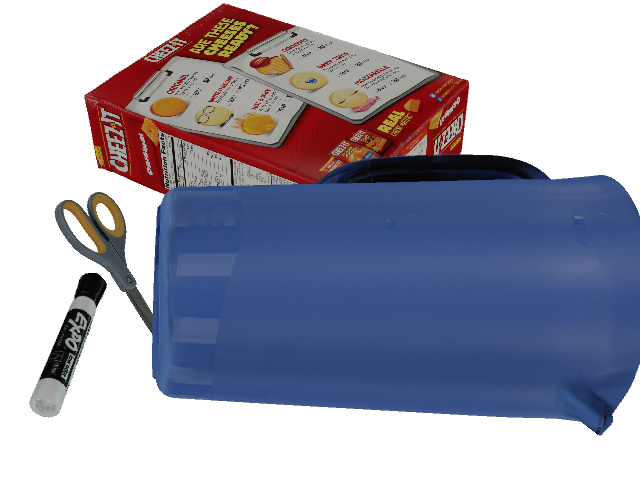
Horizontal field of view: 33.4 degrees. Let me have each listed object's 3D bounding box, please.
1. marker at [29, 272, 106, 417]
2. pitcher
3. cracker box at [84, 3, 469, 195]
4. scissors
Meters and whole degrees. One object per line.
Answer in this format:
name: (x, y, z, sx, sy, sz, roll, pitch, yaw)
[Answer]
marker: (-0.159, 0.062, 0.681, 0.020, 0.020, 0.121, 0, 38, 6)
pitcher: (0.035, 0.021, 0.566, 0.242, 0.145, 0.149, 2, 2, -7)
cracker box: (-0.028, -0.080, 0.749, 0.214, 0.072, 0.164, 21, 43, 24)
scissors: (-0.207, 0.028, 1.152, 0.016, 0.201, 0.096, -28, 21, 32)
